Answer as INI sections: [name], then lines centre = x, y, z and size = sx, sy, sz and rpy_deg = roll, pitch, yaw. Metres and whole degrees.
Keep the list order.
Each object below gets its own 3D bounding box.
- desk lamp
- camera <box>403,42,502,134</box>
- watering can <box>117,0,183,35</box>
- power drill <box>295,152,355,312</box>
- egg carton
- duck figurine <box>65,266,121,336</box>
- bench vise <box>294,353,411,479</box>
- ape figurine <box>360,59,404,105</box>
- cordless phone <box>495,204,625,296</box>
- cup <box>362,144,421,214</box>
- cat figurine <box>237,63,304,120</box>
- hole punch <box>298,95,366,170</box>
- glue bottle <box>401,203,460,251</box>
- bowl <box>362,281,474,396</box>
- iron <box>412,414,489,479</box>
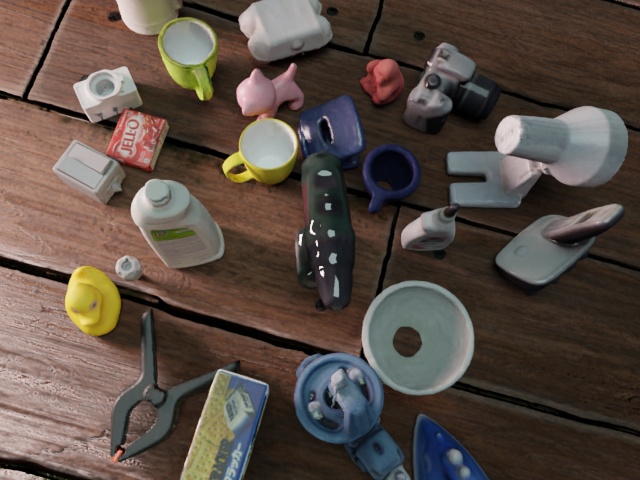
[desk lamp]
centre = 0.324, -0.125, 0.885
size = 0.203, 0.213, 0.118
rpy_deg = -1, 74, -5
[camera]
centre = 0.231, -0.252, 0.972
size = 0.137, 0.101, 0.143
rpy_deg = 26, 73, 3
[watering can]
centre = -0.301, -0.431, 0.926
size = 0.173, 0.194, 0.101
rpy_deg = -16, 76, -9
[power drill]
centre = 0.008, 0.003, 0.820
size = 0.075, 0.208, 0.229
rpy_deg = -4, 74, -6
[egg carton]
centre = -0.059, -0.368, 0.995
size = 0.150, 0.069, 0.107
rpy_deg = -21, 77, -11
[duck figurine]
centre = -0.336, 0.084, 0.828
size = 0.077, 0.086, 0.104
rpy_deg = -17, 76, -10
[bench vise]
centre = 0.057, 0.227, 0.753
size = 0.207, 0.219, 0.121
rpy_deg = 35, 74, 5
[ape figurine]
centre = 0.110, -0.276, 0.972
size = 0.076, 0.092, 0.078
rpy_deg = 8, 73, -3
[cordless phone]
centre = 0.362, 0.005, 0.865
size = 0.148, 0.185, 0.094
rpy_deg = -40, 81, -14
[cup]
centre = 0.102, -0.082, 0.913
size = 0.091, 0.095, 0.118
rpy_deg = 25, 73, 3
[cat figurine]
centre = -0.085, -0.242, 0.930
size = 0.128, 0.117, 0.067
rpy_deg = -38, 80, -14
[hole punch]
centre = 0.017, -0.167, 0.932
size = 0.101, 0.091, 0.108
rpy_deg = -12, 75, -9
[glue bottle]
centre = 0.176, -0.022, 0.862
size = 0.078, 0.173, 0.037
rpy_deg = -4, 74, -6
[bowl]
centre = 0.140, 0.148, 0.860
size = 0.167, 0.074, 0.167
rpy_deg = 2, 74, -5
[iron]
centre = 0.200, 0.360, 0.769
size = 0.119, 0.141, 0.258
rpy_deg = -21, 77, -11
